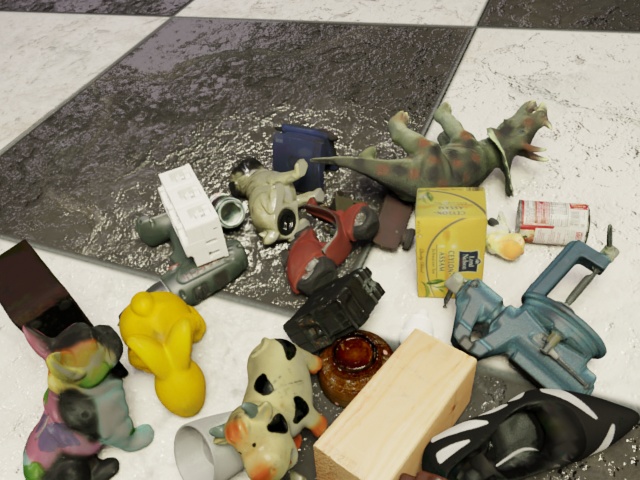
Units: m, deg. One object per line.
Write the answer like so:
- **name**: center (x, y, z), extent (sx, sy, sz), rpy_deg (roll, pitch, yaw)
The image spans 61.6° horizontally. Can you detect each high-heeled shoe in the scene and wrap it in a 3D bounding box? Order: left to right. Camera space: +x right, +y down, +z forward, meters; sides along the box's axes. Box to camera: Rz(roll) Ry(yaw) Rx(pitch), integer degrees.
- **high-heeled shoe**: center (0.232, 0.216, 0.577), extent (0.249, 0.145, 0.086), rpy_deg (-16, 79, 8)

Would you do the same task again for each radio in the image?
- **radio**: center (-0.362, 0.120, 0.749), extent (0.073, 0.229, 0.131), rpy_deg (-40, 52, -23)

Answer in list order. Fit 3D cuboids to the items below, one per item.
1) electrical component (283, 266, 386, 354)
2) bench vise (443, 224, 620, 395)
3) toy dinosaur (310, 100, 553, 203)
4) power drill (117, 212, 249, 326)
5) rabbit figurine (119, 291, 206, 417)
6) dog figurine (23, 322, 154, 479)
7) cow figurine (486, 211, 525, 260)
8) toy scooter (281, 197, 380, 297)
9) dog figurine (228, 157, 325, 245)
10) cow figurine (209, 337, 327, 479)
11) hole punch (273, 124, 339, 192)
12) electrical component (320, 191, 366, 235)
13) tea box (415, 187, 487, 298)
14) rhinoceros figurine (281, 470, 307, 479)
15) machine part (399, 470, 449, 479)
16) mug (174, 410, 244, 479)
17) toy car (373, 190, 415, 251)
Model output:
- **electrical component**: center (0.013, 0.102, 0.760), extent (0.134, 0.058, 0.115), rpy_deg (-31, 4, 31)
- **bench vise**: center (0.291, 0.082, 0.708), extent (0.240, 0.128, 0.224), rpy_deg (-46, 59, -7)
- **toy dinosaur**: center (0.201, -0.124, 0.908), extent (0.405, 0.131, 0.192), rpy_deg (-23, 56, -18)
- **power drill**: center (-0.253, 0.034, 0.918), extent (0.232, 0.085, 0.207), rpy_deg (-25, 42, -14)
- **rabbit figurine**: center (-0.205, 0.158, 0.752), extent (0.122, 0.162, 0.173), rpy_deg (-17, 62, -20)
- **dog figurine**: center (-0.315, 0.204, 0.665), extent (0.191, 0.218, 0.109), rpy_deg (-38, 47, -25)
- **cow figurine**: center (0.245, -0.014, 0.869), extent (0.168, 0.068, 0.098), rpy_deg (9, 42, 19)
- **toy scooter**: center (-0.002, -0.003, 0.876), extent (0.184, 0.075, 0.135), rpy_deg (-48, 56, -5)
- **dog figurine**: center (-0.113, -0.070, 0.992), extent (0.191, 0.121, 0.172), rpy_deg (6, 42, 37)
- **cow figurine**: center (-0.057, 0.194, 0.637), extent (0.085, 0.127, 0.195), rpy_deg (-40, 26, 22)
- **hole punch**: center (-0.033, -0.156, 1.039), extent (0.142, 0.115, 0.092), rpy_deg (17, 60, 27)
- **electrical component**: center (0.043, -0.046, 0.960), extent (0.078, 0.045, 0.102), rpy_deg (8, 44, -20)
- **tea box**: center (0.189, 0.008, 0.783), extent (0.098, 0.169, 0.068), rpy_deg (-1, 44, 14)
- **rhinoceros figurine**: center (-0.033, 0.323, 0.594), extent (0.191, 0.073, 0.112), rpy_deg (18, 63, 25)
- **machine part**: center (0.147, 0.292, 0.511), extent (0.180, 0.179, 0.056), rpy_deg (18, 56, 27)
- **mug**: center (-0.118, 0.256, 0.664), extent (0.107, 0.109, 0.081), rpy_deg (-6, 58, -46)
- **toy car**: center (0.134, -0.056, 0.941), extent (0.089, 0.053, 0.202), rpy_deg (20, 51, 3)
